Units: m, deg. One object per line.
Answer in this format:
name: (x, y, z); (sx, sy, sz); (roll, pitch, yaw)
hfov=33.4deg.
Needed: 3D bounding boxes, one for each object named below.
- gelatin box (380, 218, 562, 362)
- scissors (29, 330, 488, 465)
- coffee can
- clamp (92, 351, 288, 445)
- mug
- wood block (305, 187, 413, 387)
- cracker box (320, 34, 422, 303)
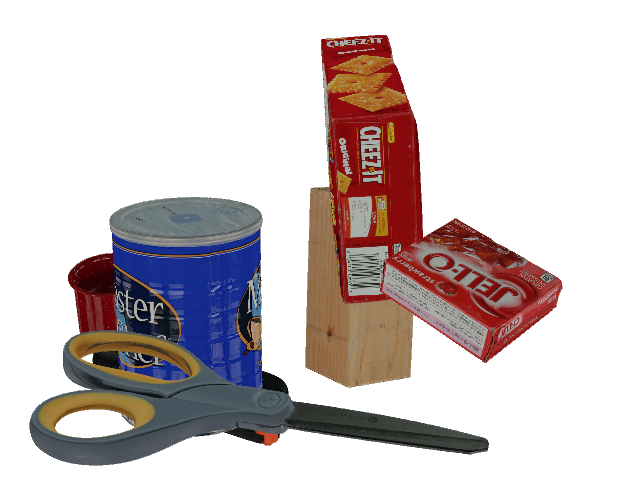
gelatin box: (0.094, 0.029, 0.673); (0.089, 0.030, 0.073); (33, 45, 32)
scissors: (-0.038, 0.082, 0.462); (0.202, 0.016, 0.096); (15, 31, 24)
coffee can: (-0.091, 0.050, 0.739); (0.103, 0.140, 0.103); (0, 17, 0)
clamp: (-0.082, 0.122, 0.932); (0.164, 0.036, 0.210); (-7, 17, -36)
mug: (-0.239, 0.067, 1.197); (0.117, 0.081, 0.093); (24, 36, 36)
wood block: (0.044, 0.047, 1.184); (0.090, 0.206, 0.091); (-5, 12, -34)
cracker box: (0.042, -0.069, 0.922); (0.072, 0.164, 0.213); (-4, 27, 1)
